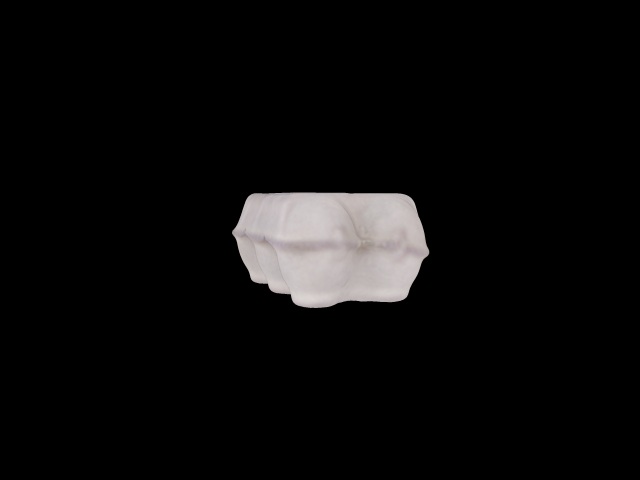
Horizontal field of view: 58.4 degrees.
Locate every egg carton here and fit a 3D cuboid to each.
[{"bbox_3d":[0.004,0.001,0.400,0.107,0.069,0.150,-2,5,-23],"label":"egg carton"}]
